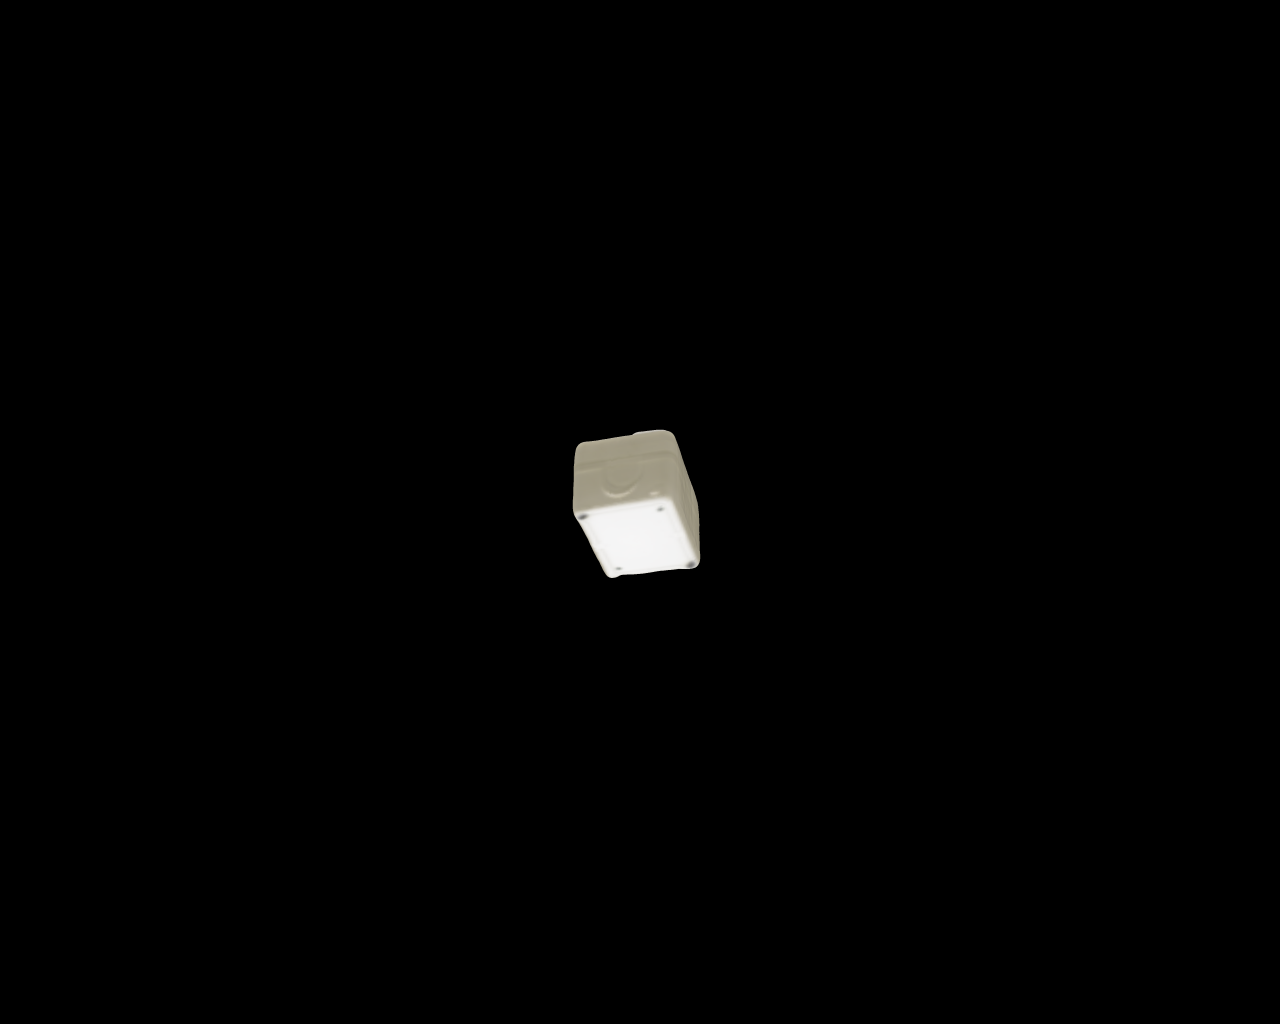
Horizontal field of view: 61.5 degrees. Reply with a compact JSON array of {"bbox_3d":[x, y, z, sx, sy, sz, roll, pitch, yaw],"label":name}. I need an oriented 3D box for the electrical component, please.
[{"bbox_3d":[0.001,-0.003,0.650,0.062,0.061,0.096,-8,-35,11],"label":"electrical component"}]
